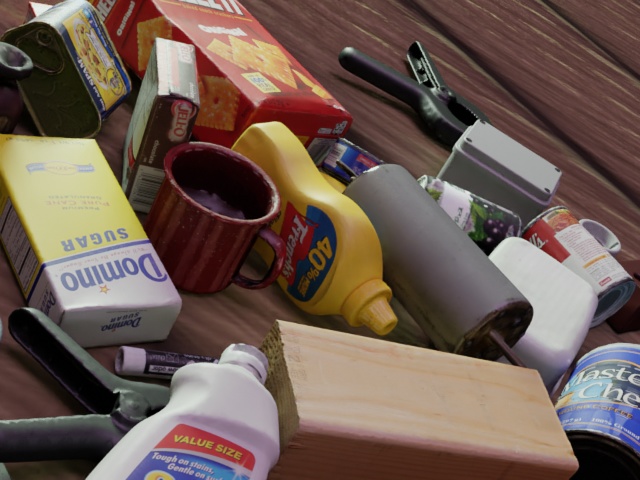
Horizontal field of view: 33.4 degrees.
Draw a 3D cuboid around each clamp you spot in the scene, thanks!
[{"bbox_3d":[-0.126,0.103,0.650,0.171,0.039,0.120,23,36,-26],"label":"clamp"},{"bbox_3d":[0.136,-0.161,1.220,0.210,0.036,0.164,41,33,13],"label":"clamp"}]

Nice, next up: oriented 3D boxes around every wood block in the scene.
[{"bbox_3d":[0.052,0.130,0.709,0.205,0.091,0.090,13,37,-25],"label":"wood block"}]

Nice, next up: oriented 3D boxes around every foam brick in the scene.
[{"bbox_3d":[0.315,0.054,1.055,0.078,0.051,0.053,-3,45,-40],"label":"foam brick"}]

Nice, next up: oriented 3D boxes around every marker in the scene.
[{"bbox_3d":[-0.080,0.089,0.729,0.120,0.020,0.020,11,37,-28],"label":"marker"}]

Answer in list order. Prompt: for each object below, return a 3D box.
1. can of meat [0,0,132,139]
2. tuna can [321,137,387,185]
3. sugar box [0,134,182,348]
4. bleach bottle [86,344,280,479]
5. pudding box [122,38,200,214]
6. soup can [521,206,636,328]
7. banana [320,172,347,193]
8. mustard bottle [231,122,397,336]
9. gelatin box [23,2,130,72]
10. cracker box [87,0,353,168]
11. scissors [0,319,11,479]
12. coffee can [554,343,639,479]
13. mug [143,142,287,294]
[{"bbox_3d":[-0.204,-0.140,0.873,0.084,0.057,0.102,-67,138,-60],"label":"can of meat"},{"bbox_3d":[0.044,-0.058,0.978,0.086,0.034,0.086,32,1,-1],"label":"tuna can"},{"bbox_3d":[-0.174,-0.003,0.755,0.093,0.048,0.176,-2,43,-40],"label":"sugar box"},{"bbox_3d":[-0.089,0.144,0.564,0.102,0.068,0.250,32,42,-6],"label":"bleach bottle"},{"bbox_3d":[-0.127,-0.090,0.846,0.039,0.114,0.090,13,36,-19],"label":"pudding box"},{"bbox_3d":[0.243,0.026,1.022,0.068,0.069,0.102,-5,47,-42],"label":"soup can"},{"bbox_3d":[0.023,-0.014,0.936,0.198,0.037,0.069,33,42,5],"label":"banana"},{"bbox_3d":[-0.006,0.001,0.834,0.058,0.096,0.192,-11,51,-47],"label":"mustard bottle"},{"bbox_3d":[-0.222,-0.176,0.967,0.073,0.030,0.089,0,43,-35],"label":"gelatin box"},{"bbox_3d":[-0.090,-0.160,0.981,0.214,0.072,0.163,48,25,22],"label":"cracker box"},{"bbox_3d":[-0.197,0.094,0.631,0.202,0.016,0.096,42,34,17],"label":"scissors"},{"bbox_3d":[0.218,0.153,0.798,0.103,0.103,0.140,37,33,10],"label":"coffee can"},{"bbox_3d":[-0.077,-0.007,0.802,0.117,0.082,0.093,34,33,7],"label":"mug"}]
